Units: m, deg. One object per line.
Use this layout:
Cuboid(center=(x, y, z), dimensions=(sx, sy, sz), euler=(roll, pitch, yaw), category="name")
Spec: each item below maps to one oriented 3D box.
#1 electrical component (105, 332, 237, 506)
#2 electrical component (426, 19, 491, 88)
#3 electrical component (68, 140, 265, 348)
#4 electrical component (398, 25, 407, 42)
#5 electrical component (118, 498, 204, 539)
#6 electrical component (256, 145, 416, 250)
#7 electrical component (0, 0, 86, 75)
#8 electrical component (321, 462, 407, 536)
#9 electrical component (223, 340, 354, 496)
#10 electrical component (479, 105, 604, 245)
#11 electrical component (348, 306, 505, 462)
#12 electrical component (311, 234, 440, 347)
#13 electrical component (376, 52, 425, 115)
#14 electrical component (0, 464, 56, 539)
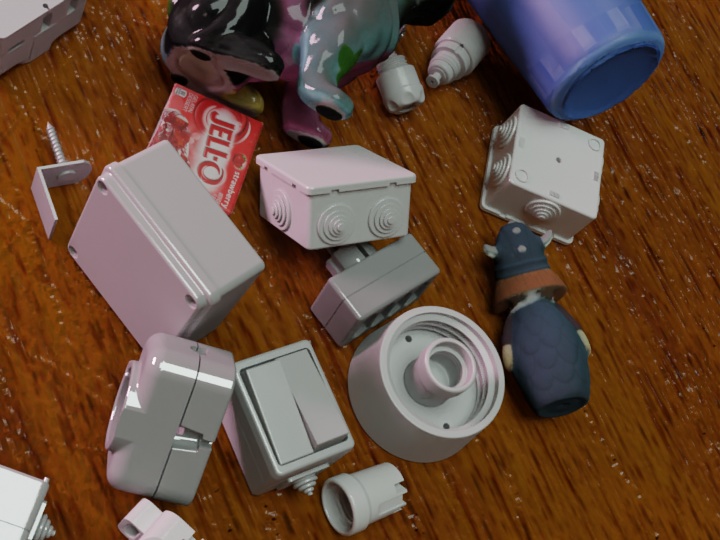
Cuboid(center=(-0.121, 0.091, 0.667), dimensions=(0.059, 0.053, 0.095), euler=(18, 101, -16), category="electrical component")
Cuboid(center=(0.081, -0.183, 0.924), dimensions=(0.040, 0.040, 0.078), euler=(40, 56, -2), category="electrical component")
Cuboid(center=(-0.129, -0.009, 0.702), dimensions=(0.056, 0.108, 0.108), euler=(-35, 83, -36), category="electrical component")
Cuboid(center=(0.009, -0.216, 0.908), dimensions=(0.065, 0.044, 0.044), euler=(36, 56, -11), category="electrical component")
Cuboid(center=(-0.122, 0.185, 0.641), dimensions=(0.078, 0.058, 0.057), euler=(43, 53, -1), category="electrical component")
Cuboid(center=(-0.019, -0.054, 0.785), dimensions=(0.100, 0.100, 0.048), euler=(-9, 114, -28), category="electrical component")
Cuboid(center=(-0.243, -0.185, 0.766), dimensions=(0.050, 0.055, 0.089), euler=(43, 56, 0), category="electrical component")
Cuboid(center=(0.004, 0.153, 0.726), dimensions=(0.046, 0.040, 0.040), euler=(-14, 72, -34), category="electrical component")
Cuboid(center=(-0.049, 0.102, 0.713), dimensions=(0.062, 0.061, 0.096), euler=(-17, 74, -30), category="electrical component")
Cuboid(center=(0.155, -0.081, 0.904), dimensions=(0.100, 0.048, 0.099), euler=(21, 59, -14), category="electrical component")
Cuboid(center=(0.052, 0.078, 0.772), dimensions=(0.108, 0.060, 0.108), euler=(10, 62, -20), category="electrical component")
Cuboid(center=(0.000, 0.000, 0.794), dimensions=(0.083, 0.047, 0.075), euler=(-30, 75, -33), category="electrical component")
Cuboid(center=(0.029, -0.162, 0.890), dimensions=(0.035, 0.035, 0.061), euler=(-16, 81, -30), category="electrical component")
Cuboid(center=(-0.223, 0.143, 0.612), dimensions=(0.096, 0.061, 0.061), euler=(24, 58, -13), category="electrical component")
